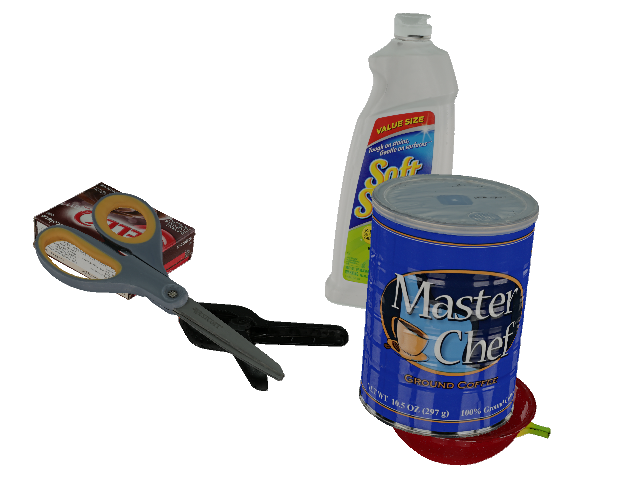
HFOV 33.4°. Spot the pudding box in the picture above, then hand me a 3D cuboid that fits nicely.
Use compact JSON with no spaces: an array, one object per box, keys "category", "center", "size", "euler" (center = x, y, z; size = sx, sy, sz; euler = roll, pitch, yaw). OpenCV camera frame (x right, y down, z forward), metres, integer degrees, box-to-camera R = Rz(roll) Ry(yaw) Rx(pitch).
[{"category":"pudding box","center":[-0.182,-0.001,0.943],"size":[0.114,0.039,0.089],"euler":[24,33,21]}]

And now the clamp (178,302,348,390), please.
[{"category":"clamp","center":[-0.094,0.115,1.258],"size":[0.210,0.036,0.164],"euler":[14,23,27]}]

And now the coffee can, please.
[{"category":"coffee can","center":[0.079,0.039,0.680],"size":[0.103,0.140,0.103],"euler":[2,20,-1]}]

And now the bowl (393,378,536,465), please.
[{"category":"bowl","center":[0.135,0.180,1.085],"size":[0.162,0.055,0.162],"euler":[2,24,-1]}]

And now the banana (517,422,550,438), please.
[{"category":"banana","center":[0.207,0.183,1.277],"size":[0.069,0.037,0.198],"euler":[9,23,-15]}]

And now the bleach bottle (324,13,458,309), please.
[{"category":"bleach bottle","center":[0.062,-0.067,0.913],"size":[0.103,0.251,0.068],"euler":[7,18,12]}]

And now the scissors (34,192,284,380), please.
[{"category":"scissors","center":[-0.099,0.023,0.736],"size":[0.202,0.096,0.016],"euler":[20,-39,11]}]
